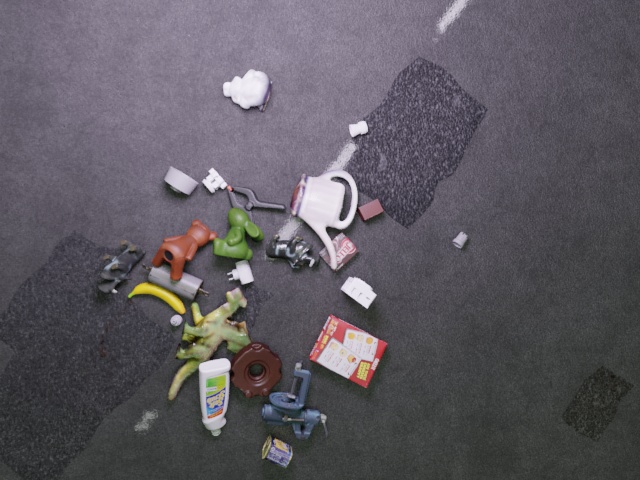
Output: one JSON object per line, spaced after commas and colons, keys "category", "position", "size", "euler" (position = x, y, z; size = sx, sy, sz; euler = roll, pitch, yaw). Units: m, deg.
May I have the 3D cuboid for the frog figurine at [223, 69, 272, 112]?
{"category": "frog figurine", "position": [-0.252, -0.524, 1.780], "size": [0.159, 0.136, 0.124], "euler": [15, 14, -14]}

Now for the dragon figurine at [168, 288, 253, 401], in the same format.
{"category": "dragon figurine", "position": [-0.345, 0.348, 1.708], "size": [0.242, 0.409, 0.123], "euler": [13, 3, -11]}

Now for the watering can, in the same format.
{"category": "watering can", "position": [0.005, -0.088, 1.755], "size": [0.224, 0.352, 0.103], "euler": [15, -16, -2]}
